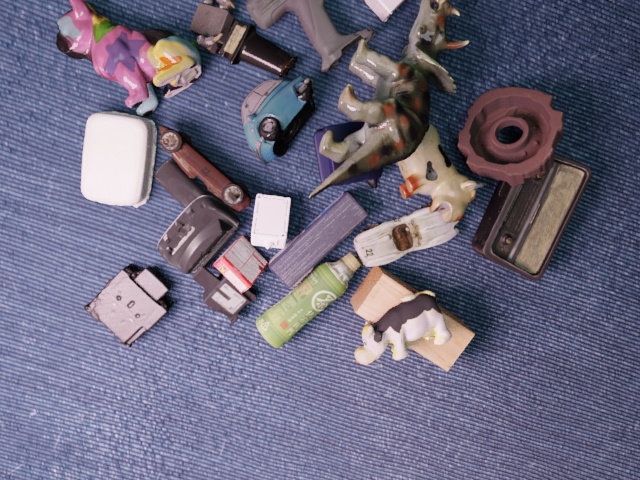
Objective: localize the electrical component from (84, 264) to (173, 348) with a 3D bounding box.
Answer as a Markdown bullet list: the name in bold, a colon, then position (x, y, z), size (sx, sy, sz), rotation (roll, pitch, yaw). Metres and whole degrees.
- **electrical component**: position (-0.341, 0.112, 0.983), size (0.134, 0.058, 0.115), rotation (-45, 101, 3)

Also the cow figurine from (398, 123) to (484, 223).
- **cow figurine**: position (0.204, -0.121, 0.961), size (0.127, 0.085, 0.195), rotation (-20, 80, -6)

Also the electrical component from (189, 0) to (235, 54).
- **electrical component**: position (-0.183, -0.375, 0.917), size (0.078, 0.045, 0.102), rotation (29, 95, 13)

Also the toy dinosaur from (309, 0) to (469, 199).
- **toy dinosaur**: position (0.121, -0.211, 0.883), size (0.192, 0.131, 0.404), rotation (20, 74, -4)

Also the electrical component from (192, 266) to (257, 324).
- **electrical component**: position (-0.182, 0.091, 0.986), size (0.119, 0.048, 0.075), rotation (39, 94, -19)

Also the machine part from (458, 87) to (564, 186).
- **machine part**: position (0.336, -0.183, 0.946), size (0.179, 0.056, 0.179), rotation (-8, 70, 23)

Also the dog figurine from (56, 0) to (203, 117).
- **dog figurine**: position (-0.326, -0.331, 0.896), size (0.191, 0.108, 0.219), rotation (-35, 97, 2)

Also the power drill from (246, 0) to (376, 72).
- **power drill**: position (0.006, -0.413, 0.920), size (0.232, 0.086, 0.207), rotation (-38, 102, 4)

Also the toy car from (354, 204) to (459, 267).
- **toy car**: position (0.163, -0.011, 1.002), size (0.202, 0.056, 0.073), rotation (-20, 99, -1)

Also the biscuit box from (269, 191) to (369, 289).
- **biscuit box**: position (-0.002, -0.003, 0.990), size (0.202, 0.059, 0.063), rotation (-42, 98, 3)

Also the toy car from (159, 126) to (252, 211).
- **toy car**: position (-0.204, -0.124, 0.942), size (0.202, 0.089, 0.053), rotation (40, 98, -8)

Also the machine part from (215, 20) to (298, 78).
- **machine part**: position (-0.109, -0.329, 0.942), size (0.139, 0.039, 0.084), rotation (24, 87, 3)

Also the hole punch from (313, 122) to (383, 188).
- **hole punch**: position (0.055, -0.155, 0.959), size (0.116, 0.092, 0.142), rotation (-12, 96, -6)

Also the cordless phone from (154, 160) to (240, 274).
- **cordless phone**: position (-0.251, -0.041, 0.966), size (0.184, 0.089, 0.146), rotation (45, 103, 6)

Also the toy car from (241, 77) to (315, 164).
- **toy car**: position (-0.082, -0.222, 0.933), size (0.103, 0.109, 0.161), rotation (35, 86, 9)

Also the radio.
- **radio**: position (0.389, -0.053, 1.003), size (0.131, 0.073, 0.229), rotation (22, 95, -8)

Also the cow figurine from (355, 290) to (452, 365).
- **cow figurine**: position (0.132, 0.152, 0.925), size (0.167, 0.068, 0.098), rotation (-19, 94, -4)
